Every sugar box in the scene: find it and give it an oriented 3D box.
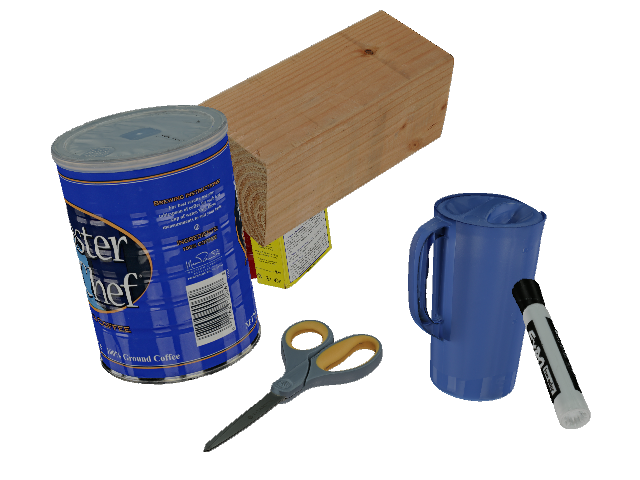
[{"bbox_3d":[-0.037,-0.048,1.084,0.048,0.176,0.093,10,34,31],"label":"sugar box"}]

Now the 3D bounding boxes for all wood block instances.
[{"bbox_3d":[0.003,-0.096,0.869,0.205,0.090,0.091,-33,57,-30],"label":"wood block"}]

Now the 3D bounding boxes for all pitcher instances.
[{"bbox_3d":[0.188,0.071,1.309,0.149,0.243,0.144,8,20,13],"label":"pitcher"}]

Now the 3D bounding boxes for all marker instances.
[{"bbox_3d":[0.143,0.067,0.672,0.020,0.020,0.121,0,39,-8],"label":"marker"}]

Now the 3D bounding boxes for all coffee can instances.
[{"bbox_3d":[-0.096,0.000,0.643,0.103,0.140,0.103,-7,23,3],"label":"coffee can"}]

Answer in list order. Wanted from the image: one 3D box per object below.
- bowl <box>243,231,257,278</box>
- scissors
[{"bbox_3d":[-0.095,0.003,1.315,0.162,0.055,0.162,2,26,-1],"label":"bowl"},{"bbox_3d":[-0.037,0.112,0.883,0.201,0.016,0.096,-19,35,-35],"label":"scissors"}]
